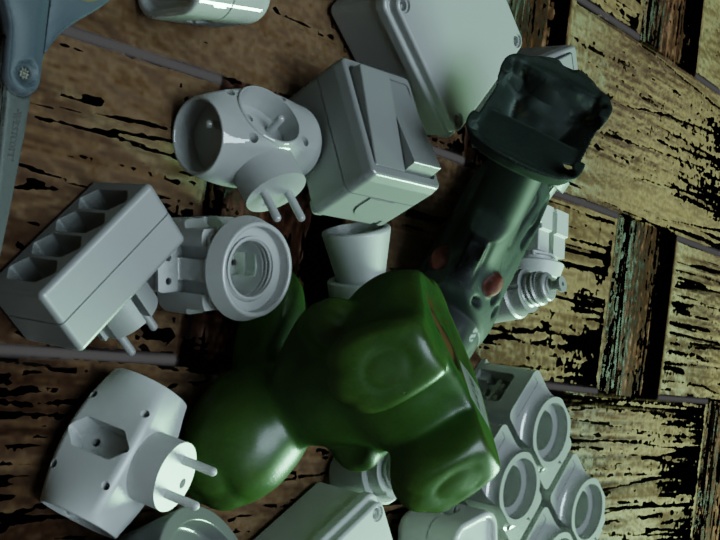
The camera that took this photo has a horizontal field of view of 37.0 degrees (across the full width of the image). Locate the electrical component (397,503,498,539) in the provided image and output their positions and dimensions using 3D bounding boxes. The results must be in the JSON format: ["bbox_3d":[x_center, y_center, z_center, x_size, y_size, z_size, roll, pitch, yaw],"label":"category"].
[{"bbox_3d":[0.060,0.217,0.774,0.054,0.059,0.095,-12,103,-48],"label":"electrical component"}]

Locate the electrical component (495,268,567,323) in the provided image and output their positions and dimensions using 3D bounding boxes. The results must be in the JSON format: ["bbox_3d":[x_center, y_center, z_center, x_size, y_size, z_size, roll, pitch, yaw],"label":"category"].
[{"bbox_3d":[0.118,0.017,0.809,0.040,0.078,0.040,19,65,-48],"label":"electrical component"}]

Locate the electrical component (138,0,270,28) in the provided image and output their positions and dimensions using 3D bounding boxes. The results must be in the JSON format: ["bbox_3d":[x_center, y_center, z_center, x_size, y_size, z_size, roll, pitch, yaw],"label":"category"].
[{"bbox_3d":[-0.080,-0.180,0.575,0.059,0.054,0.095,-5,98,-48],"label":"electrical component"}]

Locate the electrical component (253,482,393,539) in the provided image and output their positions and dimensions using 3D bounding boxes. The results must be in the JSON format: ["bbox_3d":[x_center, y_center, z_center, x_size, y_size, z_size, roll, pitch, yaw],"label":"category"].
[{"bbox_3d":[-0.026,0.209,0.676,0.109,0.056,0.108,-36,120,-41],"label":"electrical component"}]

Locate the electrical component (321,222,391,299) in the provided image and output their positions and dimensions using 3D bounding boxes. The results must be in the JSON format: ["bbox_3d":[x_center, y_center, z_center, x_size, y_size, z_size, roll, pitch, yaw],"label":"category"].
[{"bbox_3d":[0.000,0.000,0.693,0.045,0.045,0.055,-19,109,-46],"label":"electrical component"}]

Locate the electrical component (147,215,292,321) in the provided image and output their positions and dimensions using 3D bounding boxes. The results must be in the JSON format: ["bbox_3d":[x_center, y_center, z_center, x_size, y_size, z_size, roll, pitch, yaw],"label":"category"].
[{"bbox_3d":[-0.076,-0.002,0.597,0.078,0.057,0.058,-6,99,-48],"label":"electrical component"}]

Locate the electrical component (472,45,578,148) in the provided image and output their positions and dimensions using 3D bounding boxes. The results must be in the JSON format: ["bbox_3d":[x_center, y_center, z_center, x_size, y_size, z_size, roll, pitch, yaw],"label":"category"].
[{"bbox_3d":[0.131,-0.133,0.816,0.096,0.061,0.061,-28,115,-44],"label":"electrical component"}]

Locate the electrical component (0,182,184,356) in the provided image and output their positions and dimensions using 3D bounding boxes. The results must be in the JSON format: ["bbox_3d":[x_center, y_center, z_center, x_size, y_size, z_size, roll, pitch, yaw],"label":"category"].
[{"bbox_3d":[-0.128,0.010,0.547,0.083,0.047,0.075,-53,131,-33],"label":"electrical component"}]

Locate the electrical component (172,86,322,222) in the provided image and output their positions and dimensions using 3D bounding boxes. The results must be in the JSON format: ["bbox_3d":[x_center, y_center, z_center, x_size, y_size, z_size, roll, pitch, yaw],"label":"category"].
[{"bbox_3d":[-0.055,-0.060,0.607,0.077,0.044,0.079,-4,59,-49],"label":"electrical component"}]

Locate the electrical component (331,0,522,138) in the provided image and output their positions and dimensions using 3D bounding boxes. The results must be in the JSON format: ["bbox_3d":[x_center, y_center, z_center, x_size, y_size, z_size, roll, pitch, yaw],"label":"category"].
[{"bbox_3d":[0.048,-0.163,0.721,0.108,0.056,0.108,-54,130,-31],"label":"electrical component"}]

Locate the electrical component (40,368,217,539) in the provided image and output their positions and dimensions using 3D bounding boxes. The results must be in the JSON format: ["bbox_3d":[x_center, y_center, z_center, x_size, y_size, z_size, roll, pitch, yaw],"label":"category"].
[{"bbox_3d":[-0.111,0.099,0.552,0.077,0.079,0.043,-64,156,-22],"label":"electrical component"}]

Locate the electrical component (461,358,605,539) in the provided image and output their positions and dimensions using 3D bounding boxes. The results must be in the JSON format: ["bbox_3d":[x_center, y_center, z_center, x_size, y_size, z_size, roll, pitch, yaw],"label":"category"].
[{"bbox_3d":[0.128,0.175,0.846,0.105,0.060,0.186,-52,129,-32],"label":"electrical component"}]

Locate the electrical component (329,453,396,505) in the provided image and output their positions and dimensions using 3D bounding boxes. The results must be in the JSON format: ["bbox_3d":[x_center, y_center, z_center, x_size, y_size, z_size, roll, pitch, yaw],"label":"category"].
[{"bbox_3d":[0.015,0.133,0.704,0.040,0.078,0.040,15,68,-43],"label":"electrical component"}]

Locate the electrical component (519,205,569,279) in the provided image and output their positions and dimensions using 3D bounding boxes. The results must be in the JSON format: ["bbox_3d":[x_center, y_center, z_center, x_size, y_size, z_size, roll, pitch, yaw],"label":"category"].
[{"bbox_3d":[0.137,-0.020,0.848,0.066,0.048,0.055,15,75,-49],"label":"electrical component"}]

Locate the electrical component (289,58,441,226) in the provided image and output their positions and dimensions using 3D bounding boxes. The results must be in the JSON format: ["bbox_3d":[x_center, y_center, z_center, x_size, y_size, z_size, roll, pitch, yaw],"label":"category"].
[{"bbox_3d":[0.002,-0.084,0.654,0.062,0.061,0.096,8,60,-46],"label":"electrical component"}]

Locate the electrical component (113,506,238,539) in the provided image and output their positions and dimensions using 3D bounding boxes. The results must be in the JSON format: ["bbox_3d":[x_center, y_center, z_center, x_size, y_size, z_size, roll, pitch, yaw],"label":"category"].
[{"bbox_3d":[-0.102,0.185,0.567,0.108,0.060,0.108,56,21,-35],"label":"electrical component"}]
